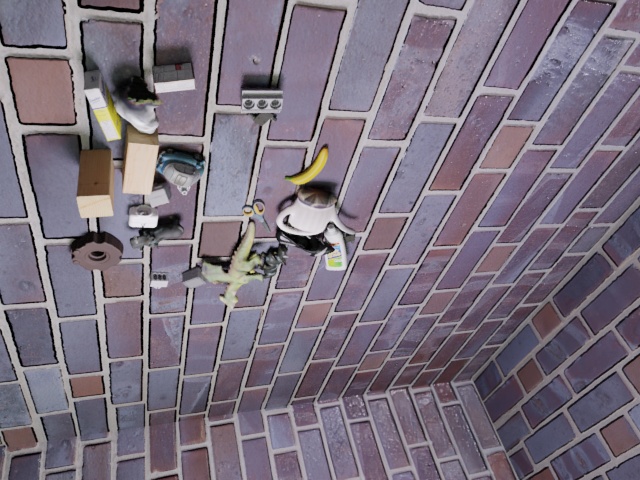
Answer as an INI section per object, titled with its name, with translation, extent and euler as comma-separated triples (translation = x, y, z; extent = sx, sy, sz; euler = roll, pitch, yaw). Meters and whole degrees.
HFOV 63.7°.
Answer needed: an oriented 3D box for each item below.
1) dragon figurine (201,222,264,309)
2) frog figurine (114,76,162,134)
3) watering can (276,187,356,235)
[dragon figurine]
translation = -0.359, 0.110, 2.086
extent = 0.243, 0.124, 0.401
euler = -12, 124, -14
[frog figurine]
translation = -0.524, -0.363, 1.470
extent = 0.137, 0.125, 0.156
euler = 30, 138, -4
[watering can]
translation = 0.006, -0.100, 1.995
extent = 0.348, 0.106, 0.219
euler = 2, 136, -22
